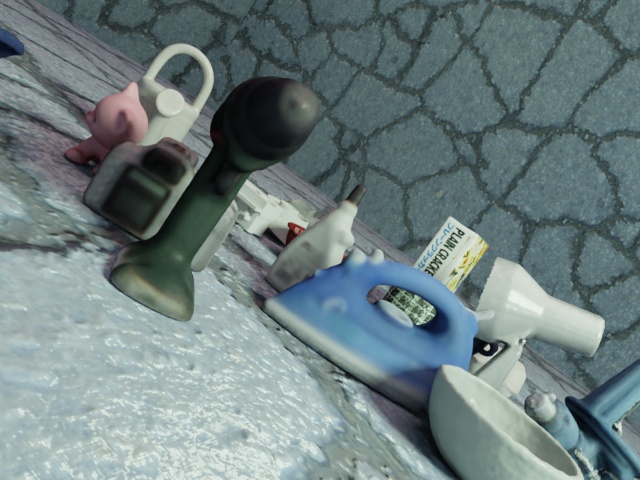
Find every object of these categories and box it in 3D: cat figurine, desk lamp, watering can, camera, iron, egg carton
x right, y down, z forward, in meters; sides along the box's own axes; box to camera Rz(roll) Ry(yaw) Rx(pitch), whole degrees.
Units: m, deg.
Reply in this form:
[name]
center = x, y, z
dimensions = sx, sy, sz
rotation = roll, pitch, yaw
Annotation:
[cat figurine]
center = -0.239, -0.132, 0.688
dimensions = 0.067, 0.117, 0.128
rotation = 35, 7, -5
[desk lamp]
center = 0.279, 0.158, 0.810
dimensions = 0.203, 0.213, 0.118
rotation = 38, 8, 17
[watering can]
center = -0.231, -0.200, 0.859
dimensions = 0.101, 0.194, 0.172
rotation = 28, 10, -44
[camera]
center = -0.159, -0.054, 0.628
dimensions = 0.143, 0.100, 0.136
rotation = 34, 8, -12
[iron]
center = 0.078, 0.084, 0.656
dimensions = 0.259, 0.141, 0.118
rotation = 33, 8, -20
[egg carton]
center = 0.321, 0.239, 1.053
dimensions = 0.107, 0.069, 0.151
rotation = 37, 8, 15

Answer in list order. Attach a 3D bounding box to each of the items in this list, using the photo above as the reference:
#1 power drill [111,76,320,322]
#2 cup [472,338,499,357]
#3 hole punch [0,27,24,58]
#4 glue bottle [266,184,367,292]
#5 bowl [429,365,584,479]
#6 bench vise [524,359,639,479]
[power drill]
center = -0.084, -0.043, 0.476
dimensions = 0.076, 0.208, 0.229
rotation = 33, 8, -20
[cup]
center = 0.238, 0.178, 0.962
dimensions = 0.092, 0.095, 0.117
rotation = 30, 9, -37
[hole punch]
center = -0.388, -0.206, 0.594
dimensions = 0.101, 0.091, 0.109
rotation = 36, 7, 9
[glue bottle]
center = 0.007, 0.003, 0.729
dimensions = 0.078, 0.173, 0.037
rotation = 39, 8, 25
[bowl]
center = 0.167, 0.204, 0.568
dimensions = 0.167, 0.074, 0.167
rotation = 35, 7, -5
[bench vise]
center = 0.338, 0.217, 0.680
dimensions = 0.208, 0.219, 0.121
rotation = 28, 11, -46
